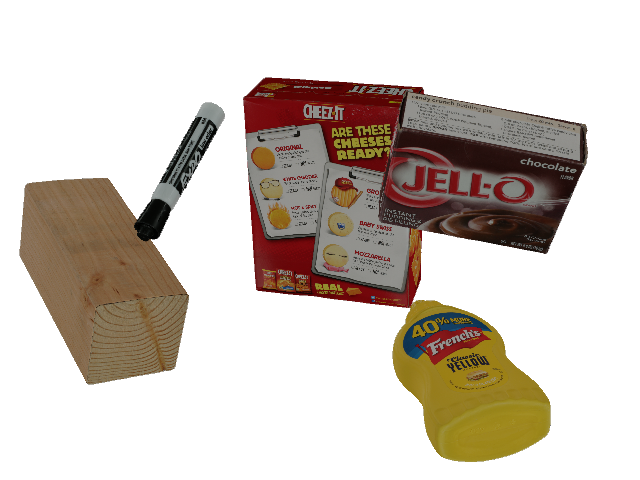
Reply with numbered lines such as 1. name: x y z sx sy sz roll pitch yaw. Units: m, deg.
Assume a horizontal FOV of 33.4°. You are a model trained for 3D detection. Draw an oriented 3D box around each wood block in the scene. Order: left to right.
1. wood block: -0.212 0.032 1.022 0.090 0.091 0.206 -6 37 -32

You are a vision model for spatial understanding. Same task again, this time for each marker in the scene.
1. marker: -0.098 -0.048 0.748 0.020 0.121 0.020 16 -33 11

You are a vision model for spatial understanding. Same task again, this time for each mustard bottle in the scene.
1. mustard bottle: 0.114 0.105 0.904 0.096 0.058 0.192 -12 29 -9

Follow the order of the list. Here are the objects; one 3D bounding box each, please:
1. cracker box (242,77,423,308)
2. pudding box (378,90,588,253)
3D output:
1. cracker box: 0.017 -0.047 1.051 0.164 0.214 0.072 6 29 14
2. pudding box: 0.097 -0.041 0.655 0.113 0.039 0.090 9 -35 1
